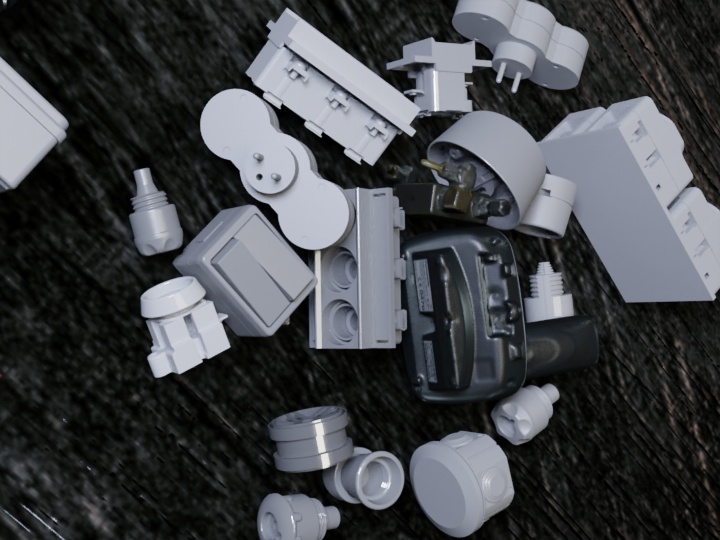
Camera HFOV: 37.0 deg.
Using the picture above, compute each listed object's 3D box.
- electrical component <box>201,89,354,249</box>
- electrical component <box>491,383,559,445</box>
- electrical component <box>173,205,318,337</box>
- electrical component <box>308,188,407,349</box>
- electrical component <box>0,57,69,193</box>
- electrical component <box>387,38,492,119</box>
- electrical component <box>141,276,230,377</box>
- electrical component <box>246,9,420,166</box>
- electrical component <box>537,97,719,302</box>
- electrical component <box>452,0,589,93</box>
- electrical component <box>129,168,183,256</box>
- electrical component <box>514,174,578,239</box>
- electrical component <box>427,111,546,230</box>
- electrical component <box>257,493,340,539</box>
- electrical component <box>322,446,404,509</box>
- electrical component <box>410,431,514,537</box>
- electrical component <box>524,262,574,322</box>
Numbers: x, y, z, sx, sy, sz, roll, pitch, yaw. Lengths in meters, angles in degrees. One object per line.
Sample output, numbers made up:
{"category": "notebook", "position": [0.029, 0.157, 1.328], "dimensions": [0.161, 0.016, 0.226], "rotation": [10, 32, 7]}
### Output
{"category": "electrical component", "position": [-0.062, -0.073, 0.780], "dimensions": [0.052, 0.074, 0.138], "rotation": [-42, 87, 6]}
{"category": "electrical component", "position": [0.150, 0.123, 0.951], "dimensions": [0.062, 0.043, 0.043], "rotation": [-30, 104, -31]}
{"category": "electrical component", "position": [-0.079, 0.006, 0.800], "dimensions": [0.096, 0.061, 0.061], "rotation": [50, 64, -20]}
{"category": "electrical component", "position": [0.000, 0.000, 0.848], "dimensions": [0.063, 0.079, 0.121], "rotation": [2, 86, -54]}
{"category": "electrical component", "position": [-0.250, -0.101, 0.669], "dimensions": [0.108, 0.109, 0.056], "rotation": [45, 68, -22]}
{"category": "electrical component", "position": [0.068, -0.161, 0.914], "dimensions": [0.081, 0.042, 0.063], "rotation": [-4, 93, -32]}
{"category": "electrical component", "position": [-0.129, 0.038, 0.776], "dimensions": [0.066, 0.048, 0.055], "rotation": [-28, 110, -30]}
{"category": "electrical component", "position": [-0.023, -0.139, 0.837], "dimensions": [0.121, 0.078, 0.063], "rotation": [32, 101, -27]}
{"category": "electrical component", "position": [0.258, -0.062, 0.992], "dimensions": [0.060, 0.105, 0.186], "rotation": [-43, 110, -27]}
{"category": "electrical component", "position": [0.139, -0.194, 0.954], "dimensions": [0.138, 0.052, 0.073], "rotation": [26, 74, -29]}
{"category": "electrical component", "position": [-0.150, -0.042, 0.773], "dimensions": [0.035, 0.035, 0.061], "rotation": [-17, 95, -32]}
{"category": "electrical component", "position": [0.163, -0.057, 0.962], "dimensions": [0.055, 0.055, 0.047], "rotation": [18, 82, -31]}
{"category": "electrical component", "position": [0.104, -0.082, 0.899], "dimensions": [0.099, 0.099, 0.064], "rotation": [53, 57, -19]}
{"category": "electrical component", "position": [-0.044, 0.193, 0.824], "dimensions": [0.062, 0.048, 0.048], "rotation": [2, 86, -39]}
{"category": "electrical component", "position": [0.002, 0.162, 0.847], "dimensions": [0.045, 0.055, 0.045], "rotation": [2, 87, -32]}
{"category": "electrical component", "position": [0.083, 0.174, 0.885], "dimensions": [0.051, 0.080, 0.080], "rotation": [-19, 98, -36]}
{"category": "electrical component", "position": [0.170, 0.033, 0.967], "dimensions": [0.043, 0.043, 0.081], "rotation": [-6, 91, -33]}
